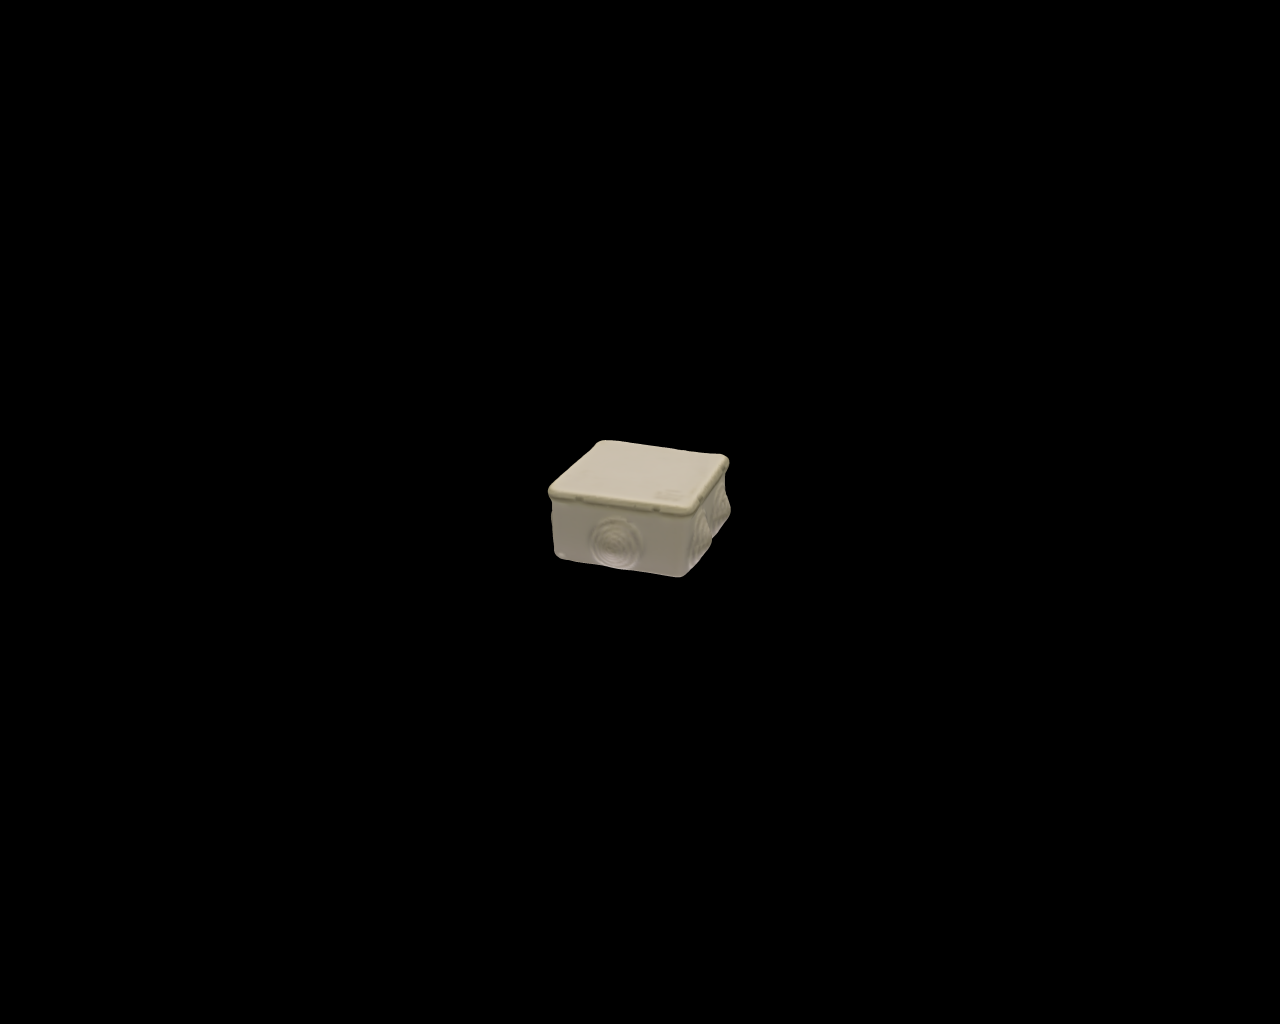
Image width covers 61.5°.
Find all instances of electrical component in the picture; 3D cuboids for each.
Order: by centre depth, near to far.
[{"bbox_3d":[0.001,-0.003,0.650,0.100,0.048,0.100,8,26,18],"label":"electrical component"}]
